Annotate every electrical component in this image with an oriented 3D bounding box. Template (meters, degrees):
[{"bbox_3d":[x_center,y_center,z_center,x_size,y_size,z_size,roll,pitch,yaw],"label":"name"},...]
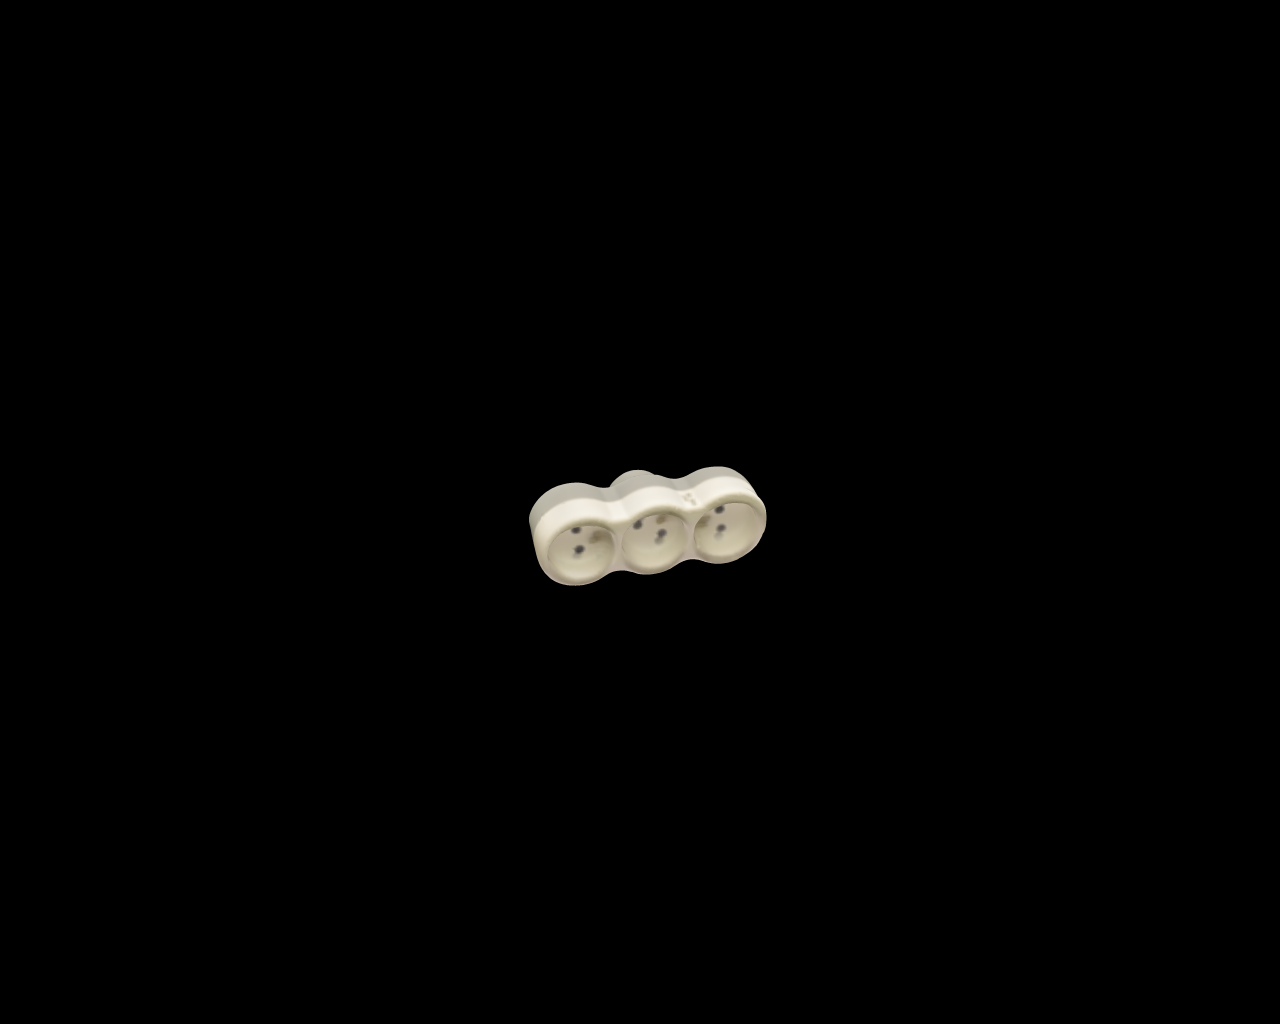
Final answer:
[{"bbox_3d":[0.001,-0.003,0.650,0.138,0.052,0.074,-8,36,-11],"label":"electrical component"}]
